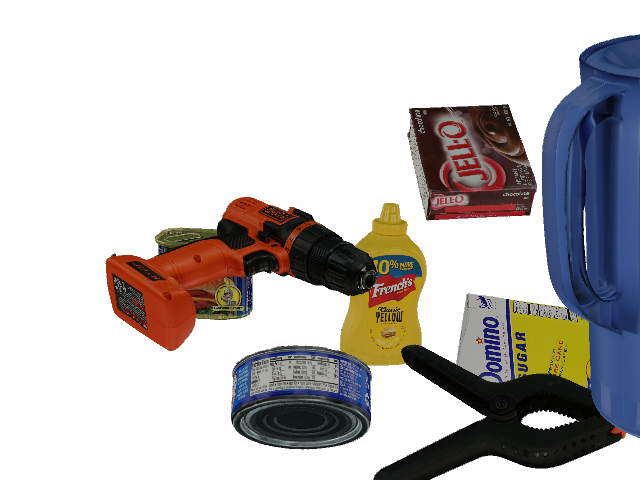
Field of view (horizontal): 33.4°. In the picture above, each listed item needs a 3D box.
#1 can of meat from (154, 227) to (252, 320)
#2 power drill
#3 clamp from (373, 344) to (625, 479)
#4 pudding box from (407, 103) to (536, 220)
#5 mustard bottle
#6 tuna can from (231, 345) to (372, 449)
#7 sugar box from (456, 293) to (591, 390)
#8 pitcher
[{"bbox_3d":[-0.120,0.035,1.122,0.102,0.084,0.057,3,16,9],"label":"can of meat"},{"bbox_3d":[-0.070,0.028,0.902,0.187,0.057,0.185,-22,30,-35],"label":"power drill"},{"bbox_3d":[0.150,0.159,0.911,0.210,0.036,0.164,4,42,22],"label":"clamp"},{"bbox_3d":[0.126,-0.068,0.908,0.090,0.039,0.113,-2,43,-5],"label":"pudding box"},{"bbox_3d":[0.077,0.050,1.265,0.096,0.192,0.058,0,14,-13],"label":"mustard bottle"},{"bbox_3d":[-0.011,0.097,0.646,0.086,0.033,0.086,1,-31,0],"label":"tuna can"},{"bbox_3d":[0.233,0.115,1.105,0.176,0.093,0.048,6,21,4],"label":"sugar box"},{"bbox_3d":[0.214,0.001,0.649,0.149,0.243,0.144,2,22,16],"label":"pitcher"}]
